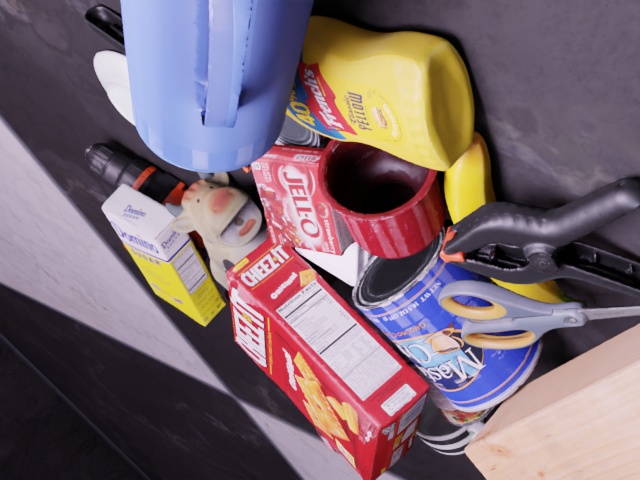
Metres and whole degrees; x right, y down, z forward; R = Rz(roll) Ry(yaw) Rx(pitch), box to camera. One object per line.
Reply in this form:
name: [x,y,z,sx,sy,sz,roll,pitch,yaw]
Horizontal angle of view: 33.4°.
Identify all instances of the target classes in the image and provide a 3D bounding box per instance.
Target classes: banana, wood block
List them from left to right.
banana: [0.139,-0.010,0.829,0.070,0.037,0.197,-13,130,37]
wood block: [0.221,0.140,0.823,0.090,0.090,0.206,49,139,2]

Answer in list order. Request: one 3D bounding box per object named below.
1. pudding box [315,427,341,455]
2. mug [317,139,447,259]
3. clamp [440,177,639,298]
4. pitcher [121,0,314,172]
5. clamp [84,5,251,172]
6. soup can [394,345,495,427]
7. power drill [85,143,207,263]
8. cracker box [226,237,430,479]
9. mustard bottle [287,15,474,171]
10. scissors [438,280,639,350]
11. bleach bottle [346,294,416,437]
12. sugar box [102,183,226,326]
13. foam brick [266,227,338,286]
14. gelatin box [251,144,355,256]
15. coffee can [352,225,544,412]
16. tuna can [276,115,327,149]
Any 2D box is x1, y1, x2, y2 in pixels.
pudding box: [0.039,0.190,1.273,0.039,0.113,0.090,28,156,31]
mug: [0.048,-0.046,0.837,0.117,0.093,0.081,63,-178,32]
clamp: [0.173,0.009,0.771,0.172,0.039,0.120,-5,131,41]
pitcher: [-0.064,-0.144,0.660,0.145,0.149,0.243,37,148,16]
clamp: [-0.118,-0.150,0.923,0.210,0.036,0.165,48,158,-4]
soup can: [0.128,0.130,1.077,0.102,0.068,0.069,50,156,-26]
power drill: [-0.201,-0.027,1.287,0.184,0.057,0.188,35,158,7]
cracker box: [0.002,0.119,1.035,0.214,0.072,0.164,44,158,21]
mustard bottle: [0.017,-0.114,0.773,0.192,0.058,0.096,21,146,38]
scissors: [0.170,0.047,0.791,0.096,0.016,0.202,34,148,-24]
bleach bottle: [0.060,0.141,1.157,0.068,0.102,0.251,32,158,33]
sugar box: [-0.175,0.019,1.207,0.093,0.048,0.176,28,158,32]
foam brick: [-0.007,0.001,1.051,0.078,0.053,0.051,33,158,15]
gelatin box: [-0.014,-0.034,0.886,0.073,0.030,0.089,10,127,34]
coffee can: [0.112,0.066,0.928,0.140,0.102,0.103,46,157,-19]
tuna can: [-0.026,-0.112,0.879,0.086,0.033,0.086,32,158,14]
